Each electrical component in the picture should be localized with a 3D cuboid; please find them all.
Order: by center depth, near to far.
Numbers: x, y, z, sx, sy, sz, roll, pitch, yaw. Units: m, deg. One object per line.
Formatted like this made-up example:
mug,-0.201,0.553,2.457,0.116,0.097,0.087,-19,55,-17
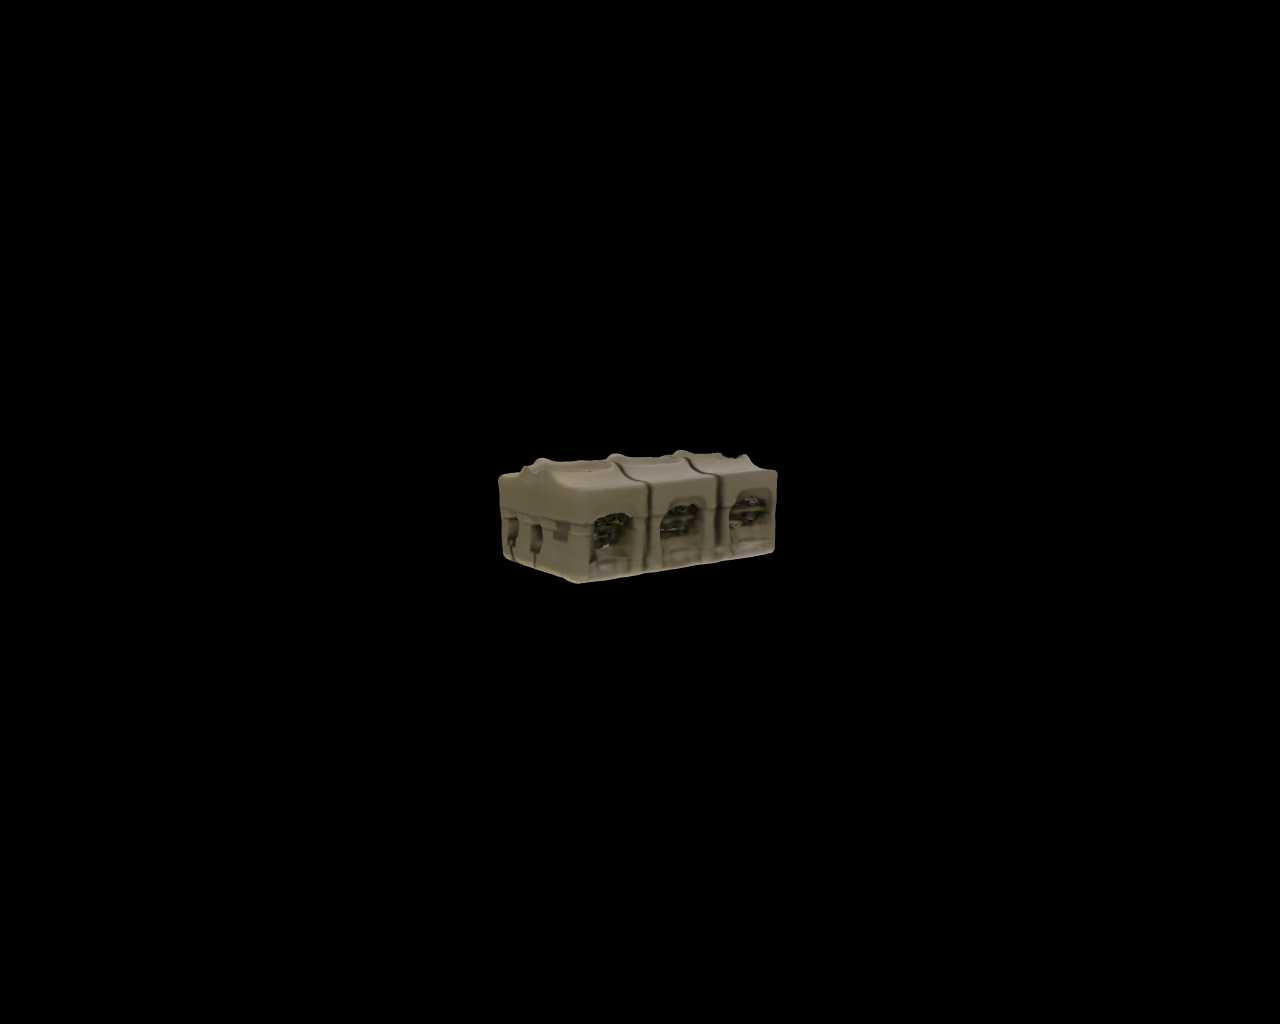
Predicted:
electrical component,0.001,-0.003,0.650,0.150,0.061,0.089,-6,10,-36
